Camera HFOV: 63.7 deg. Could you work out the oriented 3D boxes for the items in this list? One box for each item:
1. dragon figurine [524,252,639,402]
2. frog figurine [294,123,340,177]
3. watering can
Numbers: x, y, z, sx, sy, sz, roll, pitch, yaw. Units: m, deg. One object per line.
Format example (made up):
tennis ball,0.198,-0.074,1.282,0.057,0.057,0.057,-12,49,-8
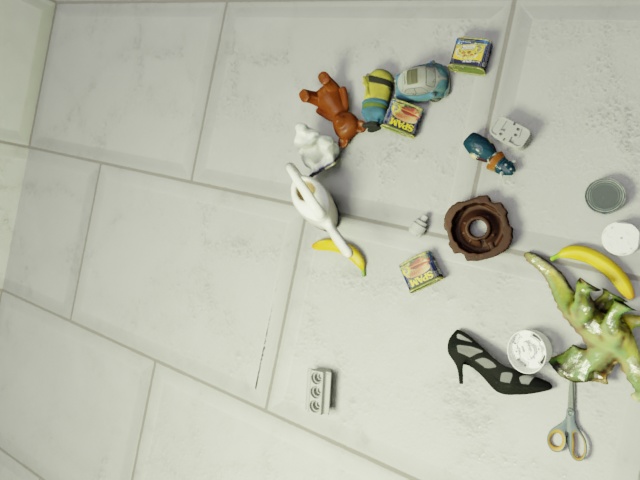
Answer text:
dragon figurine,0.616,0.220,1.205,0.122,0.240,0.416,8,21,-44
frog figurine,-0.018,-0.285,1.551,0.124,0.158,0.136,-37,11,-30
watering can,0.005,-0.075,1.486,0.104,0.352,0.222,-34,-19,4
